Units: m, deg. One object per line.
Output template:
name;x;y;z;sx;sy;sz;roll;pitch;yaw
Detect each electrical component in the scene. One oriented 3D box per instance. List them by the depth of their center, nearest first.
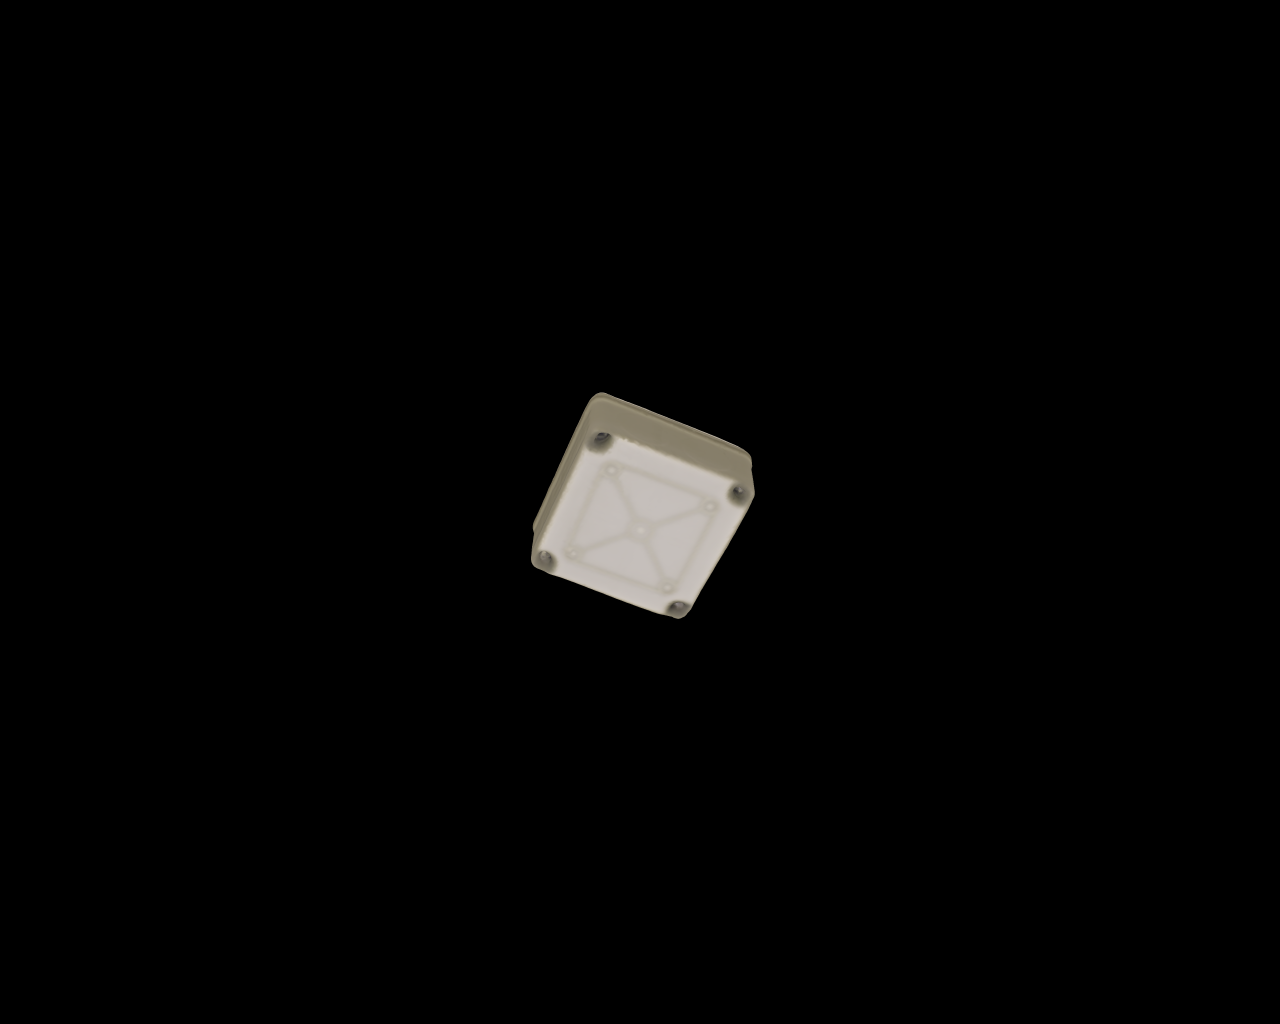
electrical component;0.001;-0.003;0.650;0.109;0.108;0.056;21;28;-12
